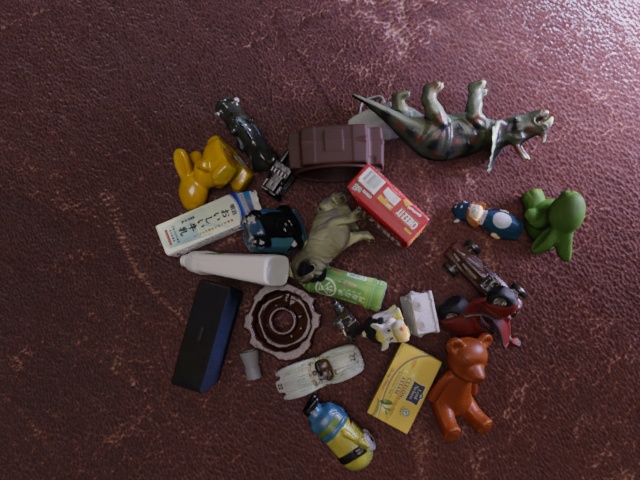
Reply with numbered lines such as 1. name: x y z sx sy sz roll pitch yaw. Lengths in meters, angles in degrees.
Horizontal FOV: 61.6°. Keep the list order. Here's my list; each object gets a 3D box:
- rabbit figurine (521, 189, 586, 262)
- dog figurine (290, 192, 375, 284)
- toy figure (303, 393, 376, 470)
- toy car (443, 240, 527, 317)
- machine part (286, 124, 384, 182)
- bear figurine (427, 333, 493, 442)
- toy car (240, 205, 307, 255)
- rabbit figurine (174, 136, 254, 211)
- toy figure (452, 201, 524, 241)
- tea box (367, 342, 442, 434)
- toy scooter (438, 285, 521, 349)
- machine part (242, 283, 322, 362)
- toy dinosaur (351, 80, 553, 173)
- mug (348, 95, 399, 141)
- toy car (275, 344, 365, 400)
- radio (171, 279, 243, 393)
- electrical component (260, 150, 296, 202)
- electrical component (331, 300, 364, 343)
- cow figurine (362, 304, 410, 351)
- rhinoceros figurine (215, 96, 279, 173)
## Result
1. rabbit figurine: 0.484 -0.042 1.113 0.121 0.170 0.159 14 85 7
2. dog figurine: -0.003 -0.005 1.166 0.190 0.172 0.121 -34 119 -7
3. toy figure: 0.039 0.412 1.152 0.180 0.082 0.089 38 107 1
4. toy car: 0.358 0.087 1.172 0.089 0.053 0.202 -44 83 3
5. machine part: 0.037 -0.180 1.156 0.201 0.201 0.087 -3 88 5
6. bear figurine: 0.298 0.291 1.086 0.120 0.132 0.195 -1 127 -24
7. toy car: -0.114 -0.010 1.197 0.103 0.161 0.109 -38 68 43
8. rabbit figurine: -0.268 -0.147 1.231 0.162 0.122 0.173 47 108 11
9. toy figure: 0.368 -0.048 1.184 0.155 0.057 0.064 22 48 9
10. tea box: 0.180 0.312 1.155 0.098 0.068 0.169 25 86 8
11. toy scooter: 0.345 0.174 1.127 0.184 0.075 0.135 -24 103 43
12. machine part: -0.082 0.180 1.202 0.179 0.056 0.179 -1 82 6
13. toy dinosaur: 0.272 -0.233 1.149 0.405 0.131 0.192 -6 89 -4
14. mug: 0.117 -0.271 1.222 0.107 0.081 0.109 -15 84 11
15. toy car: -0.002 0.289 1.181 0.202 0.056 0.073 -21 82 2
16. radio: -0.242 0.205 1.176 0.073 0.131 0.229 16 86 7
17. electrical component: -0.084 -0.152 1.231 0.048 0.075 0.119 35 85 9
18. electrical component: 0.057 0.181 1.171 0.045 0.102 0.078 -42 56 -3
19. cow figurine: 0.134 0.186 1.123 0.098 0.167 0.068 -20 88 2
20. rhinoceros figurine: -0.171 -0.239 1.230 0.073 0.112 0.190 -35 89 3
